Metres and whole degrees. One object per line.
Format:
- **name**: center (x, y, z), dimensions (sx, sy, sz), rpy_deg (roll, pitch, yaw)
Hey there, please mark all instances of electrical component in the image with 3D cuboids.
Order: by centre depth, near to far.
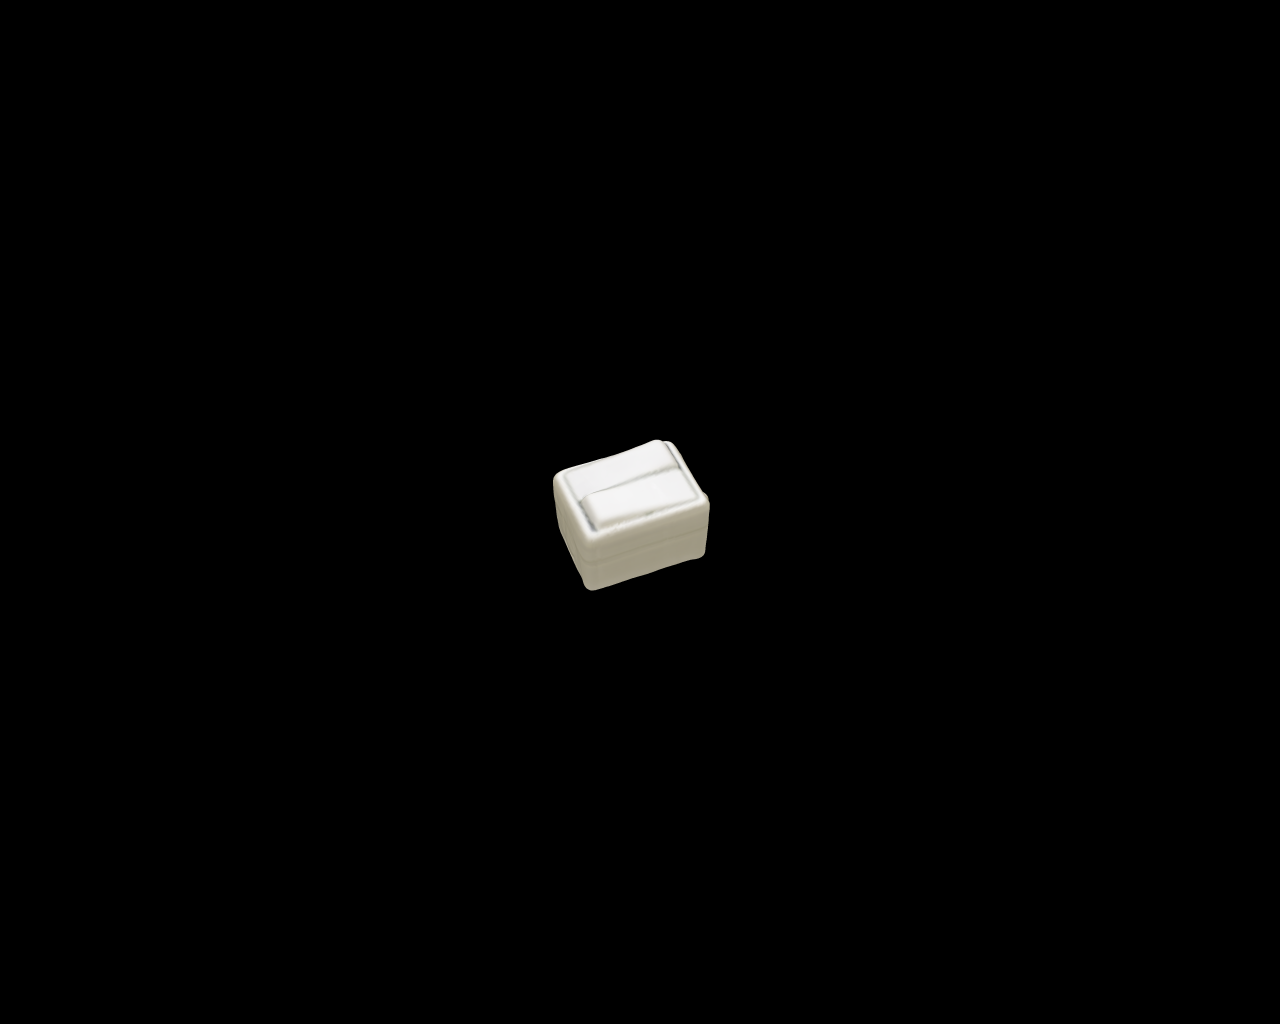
- **electrical component**: center (0.001, -0.003, 0.650), dimensions (0.096, 0.062, 0.061), rpy_deg (-17, -39, -14)
